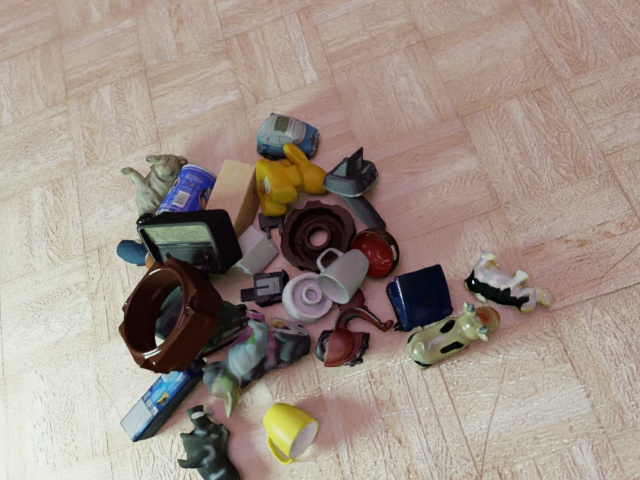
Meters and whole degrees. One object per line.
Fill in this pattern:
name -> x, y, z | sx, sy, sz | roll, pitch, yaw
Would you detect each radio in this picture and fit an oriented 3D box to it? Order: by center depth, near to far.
radio -> -0.287, 0.007, 1.186 | 0.230, 0.131, 0.073 | -1, 27, 35

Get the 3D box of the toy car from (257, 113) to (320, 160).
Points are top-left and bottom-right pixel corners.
toy car -> -0.088, -0.257, 1.321 | 0.162, 0.102, 0.109 | 10, 74, 18

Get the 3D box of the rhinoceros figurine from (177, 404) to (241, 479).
rhinoceros figurine -> -0.233, 0.438, 1.116 | 0.112, 0.073, 0.190 | -33, 67, 1

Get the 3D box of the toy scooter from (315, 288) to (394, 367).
toy scooter -> 0.077, 0.194, 1.137 | 0.135, 0.075, 0.184 | 18, 71, 16

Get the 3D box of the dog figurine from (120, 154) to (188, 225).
dog figurine -> -0.389, -0.105, 1.346 | 0.172, 0.121, 0.190 | -26, 81, 6

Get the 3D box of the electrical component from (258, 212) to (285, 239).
electrical component -> -0.116, -0.049, 1.294 | 0.063, 0.021, 0.094 | -14, 67, 7

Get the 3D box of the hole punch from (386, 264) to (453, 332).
hole punch -> 0.209, 0.117, 1.114 | 0.142, 0.092, 0.116 | -15, 68, -16

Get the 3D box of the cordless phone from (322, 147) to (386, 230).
cordless phone -> 0.105, -0.108, 1.240 | 0.089, 0.146, 0.184 | -35, 97, 36

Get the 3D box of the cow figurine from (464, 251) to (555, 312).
cow figurine -> 0.386, 0.103, 1.103 | 0.168, 0.068, 0.098 | 34, 86, 24

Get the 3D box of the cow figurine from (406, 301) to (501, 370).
cow figurine -> 0.264, 0.186, 1.069 | 0.195, 0.127, 0.085 | -26, 70, 5

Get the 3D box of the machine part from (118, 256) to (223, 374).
machine part -> -0.309, 0.151, 1.094 | 0.201, 0.087, 0.201 | -52, 48, 3

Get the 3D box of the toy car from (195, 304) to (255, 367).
toy car -> -0.230, 0.216, 1.208 | 0.202, 0.053, 0.089 | -27, 64, 3

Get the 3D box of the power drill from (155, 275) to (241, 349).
power drill -> -0.269, 0.137, 1.197 | 0.208, 0.085, 0.232 | 25, 68, 39

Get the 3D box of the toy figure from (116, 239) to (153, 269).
toy figure -> -0.420, 0.038, 1.311 | 0.155, 0.064, 0.058 | 16, 37, 13

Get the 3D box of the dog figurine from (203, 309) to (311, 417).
dog figurine -> -0.137, 0.267, 1.139 | 0.191, 0.108, 0.219 | 21, 97, -19

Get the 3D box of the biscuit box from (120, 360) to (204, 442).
biscuit box -> -0.338, 0.340, 1.157 | 0.202, 0.062, 0.059 | -48, 67, 7

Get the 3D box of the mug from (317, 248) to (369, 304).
mug -> 0.047, 0.062, 1.140 | 0.109, 0.081, 0.107 | 47, 57, -2

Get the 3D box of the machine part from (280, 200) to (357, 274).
machine part -> -0.003, -0.004, 1.235 | 0.179, 0.056, 0.179 | -4, 70, 12

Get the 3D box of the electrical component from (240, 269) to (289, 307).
electrical component -> -0.129, 0.113, 1.225 | 0.119, 0.047, 0.075 | -6, 69, 9

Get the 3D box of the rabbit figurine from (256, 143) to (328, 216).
rabbit figurine -> -0.061, -0.141, 1.272 | 0.173, 0.121, 0.162 | -7, 58, -19
